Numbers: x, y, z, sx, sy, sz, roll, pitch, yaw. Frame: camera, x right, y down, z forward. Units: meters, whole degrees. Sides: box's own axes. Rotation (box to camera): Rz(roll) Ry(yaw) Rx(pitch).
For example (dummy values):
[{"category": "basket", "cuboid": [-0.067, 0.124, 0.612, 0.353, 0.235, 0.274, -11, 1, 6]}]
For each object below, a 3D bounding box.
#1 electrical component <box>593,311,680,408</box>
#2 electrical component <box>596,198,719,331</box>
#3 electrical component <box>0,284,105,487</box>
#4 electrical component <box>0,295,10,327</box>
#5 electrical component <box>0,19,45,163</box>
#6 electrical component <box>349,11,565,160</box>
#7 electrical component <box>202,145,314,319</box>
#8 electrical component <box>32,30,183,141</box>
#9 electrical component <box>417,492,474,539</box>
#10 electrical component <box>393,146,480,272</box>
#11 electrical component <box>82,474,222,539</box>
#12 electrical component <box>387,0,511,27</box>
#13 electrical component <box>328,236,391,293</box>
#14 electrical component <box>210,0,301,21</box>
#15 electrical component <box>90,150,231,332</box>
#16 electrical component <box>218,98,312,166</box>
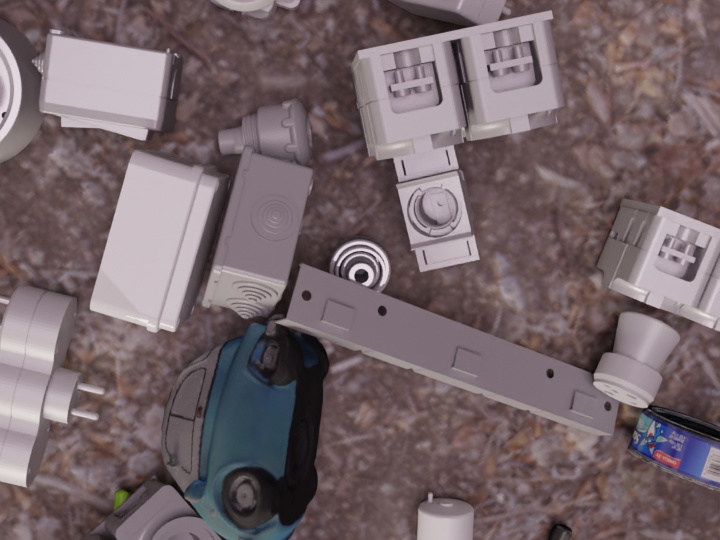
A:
[{"category": "electrical component", "cuboid": [0.194, 0.063, 0.758, 0.045, 0.045, 0.055, 28, 78, -5]}, {"category": "electrical component", "cuboid": [0.248, 0.008, 0.737, 0.150, 0.089, 0.061, 20, 96, -4]}, {"category": "electrical component", "cuboid": [-0.216, 0.085, 0.749, 0.074, 0.052, 0.138, 14, 97, -4]}, {"category": "electrical component", "cuboid": [-0.281, 0.021, 0.742, 0.079, 0.044, 0.077, 15, 97, -4]}, {"category": "electrical component", "cuboid": [-0.270, -0.121, 0.716, 0.108, 0.060, 0.108, 0, 97, -2]}, {"category": "electrical component", "cuboid": [0.053, -0.110, 0.666, 0.105, 0.186, 0.060, -12, 98, 0]}, {"category": "electrical component", "cuboid": [-0.068, -0.022, 0.711, 0.048, 0.099, 0.099, 15, 71, -8]}, {"category": "electrical component", "cuboid": [-0.172, -0.122, 0.719, 0.096, 0.061, 0.061, 9, 97, -3]}, {"category": "electrical component", "cuboid": [0.061, 0.202, 0.780, 0.040, 0.040, 0.078, 1, 97, -2]}, {"category": "electrical component", "cuboid": [0.054, -0.044, 0.735, 0.042, 0.064, 0.081, -12, 98, 11]}, {"category": "electrical component", "cuboid": [-0.117, 0.249, 0.745, 0.105, 0.060, 0.186, -42, 101, -20]}, {"category": "electrical component", "cuboid": [0.070, -0.187, 0.719, 0.076, 0.083, 0.047, 16, 98, -42]}, {"category": "electrical component", "cuboid": [0.000, 0.000, 0.741, 0.043, 0.062, 0.043, 0, 97, -2]}, {"category": "electrical component", "cuboid": [-0.076, -0.199, 0.715, 0.078, 0.057, 0.058, 18, 96, -4]}, {"category": "electrical component", "cuboid": [-0.132, -0.020, 0.726, 0.057, 0.078, 0.113, 17, 97, -1]}, {"category": "electrical component", "cuboid": [-0.065, -0.091, 0.737, 0.062, 0.048, 0.048, -6, 98, 5]}]
